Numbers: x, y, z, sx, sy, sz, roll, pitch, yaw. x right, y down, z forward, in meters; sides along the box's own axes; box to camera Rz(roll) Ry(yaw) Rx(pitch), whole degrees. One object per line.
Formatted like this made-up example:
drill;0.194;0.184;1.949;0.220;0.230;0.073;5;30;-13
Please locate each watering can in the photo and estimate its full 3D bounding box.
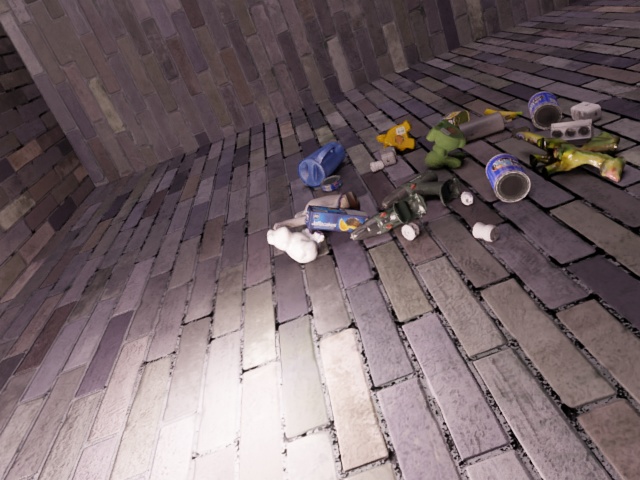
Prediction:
watering can;0.005;-0.088;1.757;0.223;0.352;0.103;-9;-79;28

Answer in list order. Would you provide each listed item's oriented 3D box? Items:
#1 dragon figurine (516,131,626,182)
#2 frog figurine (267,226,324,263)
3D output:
dragon figurine;0.790;-0.284;1.590;0.242;0.419;0.119;-8;-58;4
frog figurine;-0.085;0.016;1.607;0.160;0.139;0.120;-8;-59;-31
